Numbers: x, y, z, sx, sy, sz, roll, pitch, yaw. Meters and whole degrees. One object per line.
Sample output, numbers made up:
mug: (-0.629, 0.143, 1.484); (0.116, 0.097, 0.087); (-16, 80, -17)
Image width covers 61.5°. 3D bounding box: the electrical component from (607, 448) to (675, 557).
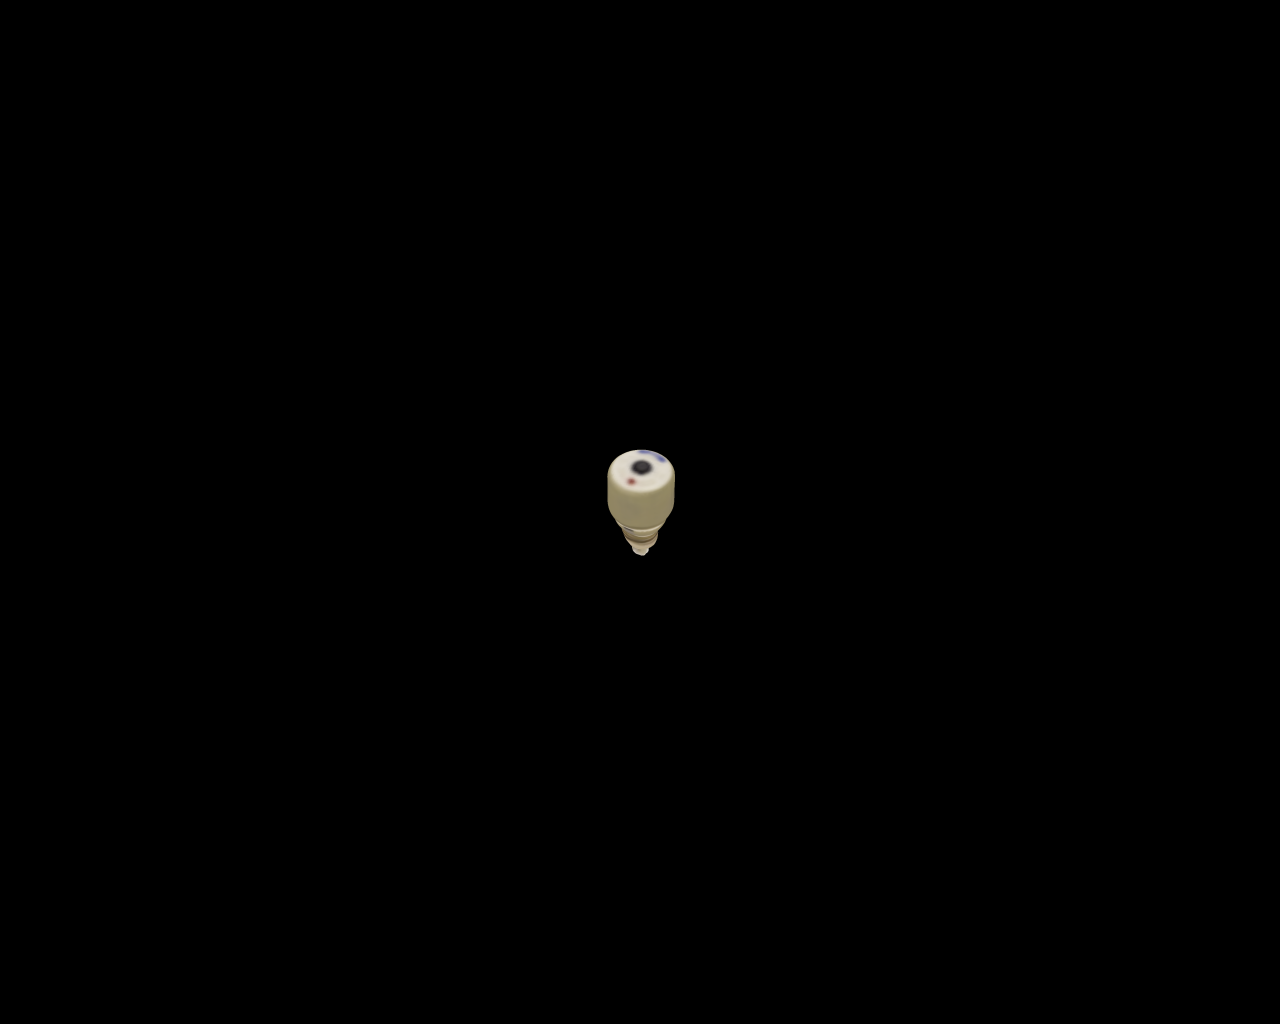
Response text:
electrical component: (0.001, -0.003, 0.650); (0.040, 0.040, 0.078); (0, -43, 0)
